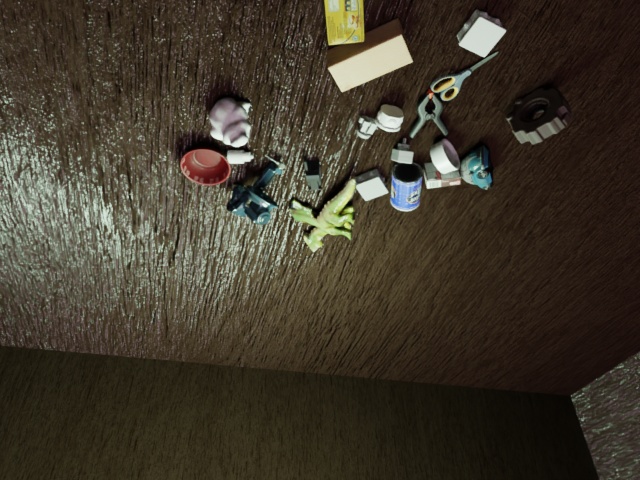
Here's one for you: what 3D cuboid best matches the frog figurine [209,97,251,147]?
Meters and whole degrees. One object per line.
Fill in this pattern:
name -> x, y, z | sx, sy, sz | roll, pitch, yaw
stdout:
frog figurine -> -0.264, -0.333, 1.496 | 0.136, 0.163, 0.121 | -25, 133, 26

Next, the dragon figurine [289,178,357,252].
dragon figurine -> 0.006, -0.093, 1.853 | 0.243, 0.125, 0.400 | 6, 139, 4
